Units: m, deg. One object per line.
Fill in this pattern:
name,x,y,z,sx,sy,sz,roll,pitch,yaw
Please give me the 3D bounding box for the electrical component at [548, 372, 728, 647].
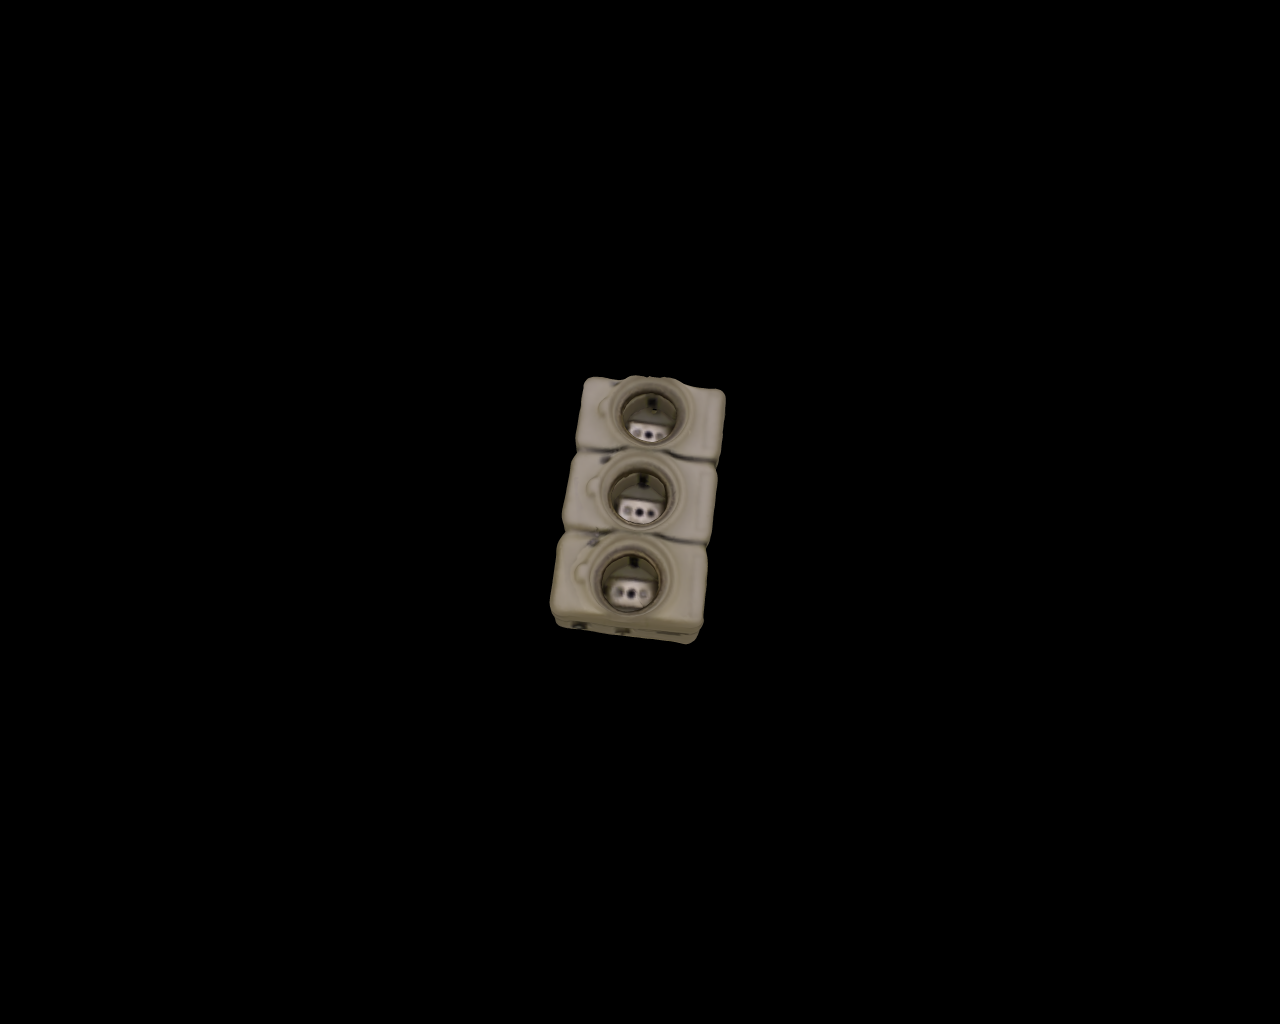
electrical component,0.001,-0.003,0.650,0.089,0.150,0.061,7,-19,2
